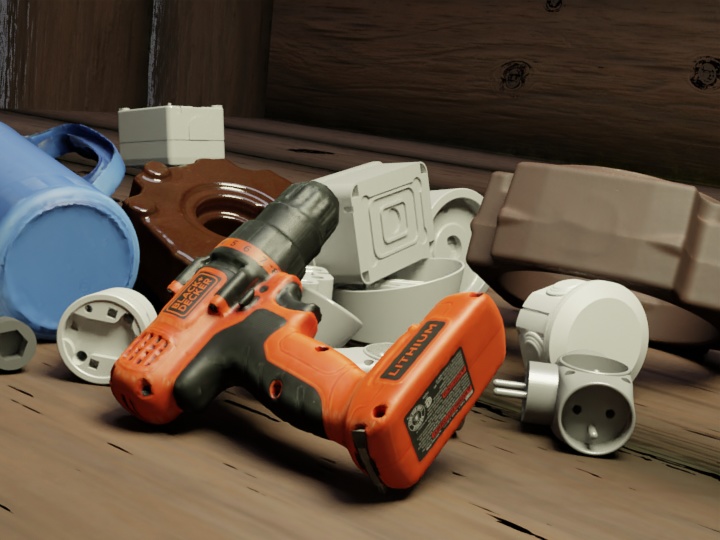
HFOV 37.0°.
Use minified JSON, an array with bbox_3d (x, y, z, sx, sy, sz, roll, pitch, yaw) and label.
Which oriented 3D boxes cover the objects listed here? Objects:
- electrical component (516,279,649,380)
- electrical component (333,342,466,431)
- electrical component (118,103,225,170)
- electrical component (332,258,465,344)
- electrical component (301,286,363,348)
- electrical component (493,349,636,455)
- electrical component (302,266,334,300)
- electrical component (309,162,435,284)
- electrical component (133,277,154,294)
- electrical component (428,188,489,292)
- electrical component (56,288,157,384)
[{"bbox_3d":[0.149,0.045,0.722,0.080,0.080,0.051,1,6,-25],"label":"electrical component"},{"bbox_3d":[0.018,0.065,0.637,0.077,0.044,0.079,4,10,-8],"label":"electrical component"},{"bbox_3d":[-0.175,-0.116,0.971,0.096,0.061,0.062,4,7,44],"label":"electrical component"},{"bbox_3d":[0.027,0.022,0.815,0.099,0.064,0.099,5,11,-1],"label":"electrical component"},{"bbox_3d":[-0.031,0.044,0.656,0.045,0.055,0.045,32,-7,5],"label":"electrical component"},{"bbox_3d":[0.119,0.074,0.641,0.079,0.044,0.077,7,11,5],"label":"electrical component"},{"bbox_3d":[-0.050,0.029,0.758,0.058,0.057,0.078,3,11,-13],"label":"electrical component"},{"bbox_3d":[0.003,-0.037,0.821,0.057,0.078,0.113,1,15,34],"label":"electrical component"},{"bbox_3d":[-0.185,0.002,0.873,0.065,0.044,0.044,-8,17,-36],"label":"electrical component"},{"bbox_3d":[0.067,-0.020,0.957,0.108,0.108,0.060,-4,9,-43],"label":"electrical component"},{"bbox_3d":[-0.153,0.038,0.664,0.055,0.055,0.047,6,7,0],"label":"electrical component"}]
